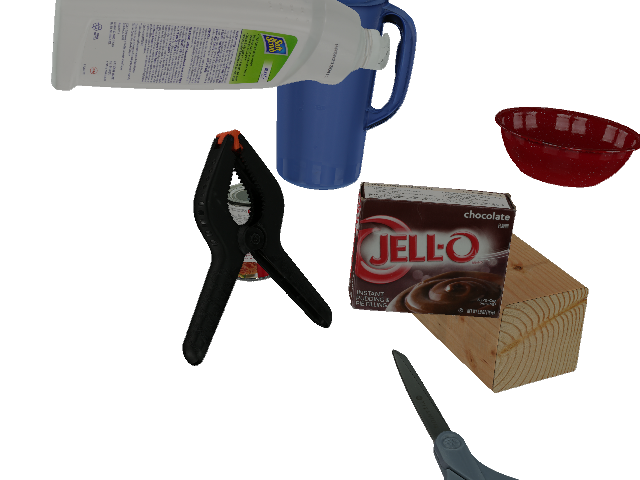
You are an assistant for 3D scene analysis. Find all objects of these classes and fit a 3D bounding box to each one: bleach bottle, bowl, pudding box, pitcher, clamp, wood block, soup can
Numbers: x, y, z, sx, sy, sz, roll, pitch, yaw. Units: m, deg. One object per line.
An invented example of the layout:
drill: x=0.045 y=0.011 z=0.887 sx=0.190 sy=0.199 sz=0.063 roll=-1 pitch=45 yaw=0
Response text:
bleach bottle: x=-0.073 y=-0.152 z=0.810 sx=0.250 sy=0.068 sz=0.103 roll=4 pitch=-33 yaw=-14
bowl: x=0.268 y=-0.100 z=1.175 sx=0.162 sy=0.055 sz=0.162 roll=6 pitch=23 yaw=-3
pudding box: x=0.081 y=0.007 z=0.783 sx=0.113 sy=0.090 sz=0.039 roll=3 pitch=27 yaw=-2
pitcher: x=0.016 y=-0.188 z=1.311 sx=0.144 sy=0.243 sz=0.149 roll=-9 pitch=28 yaw=-27
clamp: x=-0.061 y=0.003 z=0.995 sx=0.164 sy=0.210 sz=0.036 roll=-4 pitch=0 yaw=-39
wood block: x=0.145 y=0.042 z=0.999 sx=0.090 sy=0.090 sz=0.206 roll=-11 pitch=30 yaw=-23
soup can: x=-0.084 y=-0.011 z=1.285 sx=0.068 sy=0.102 sz=0.068 roll=0 pitch=26 yaw=0

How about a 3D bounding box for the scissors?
scissors: x=0.097 y=0.130 z=0.632 sx=0.096 sy=0.016 sz=0.201 roll=3 pitch=33 yaw=-3
